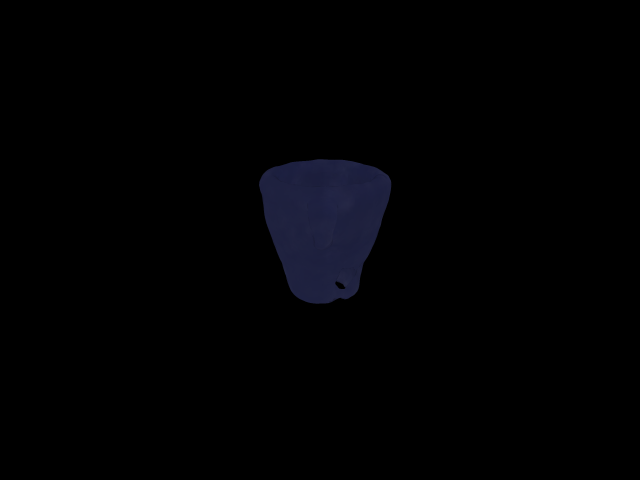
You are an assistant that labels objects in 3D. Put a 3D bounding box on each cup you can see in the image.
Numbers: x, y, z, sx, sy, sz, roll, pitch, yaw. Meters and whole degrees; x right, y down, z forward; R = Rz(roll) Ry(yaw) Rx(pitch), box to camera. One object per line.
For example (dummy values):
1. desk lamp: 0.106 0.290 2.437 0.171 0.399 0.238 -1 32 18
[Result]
1. cup: 0.004 0.001 0.400 0.091 0.095 0.117 0 21 0
